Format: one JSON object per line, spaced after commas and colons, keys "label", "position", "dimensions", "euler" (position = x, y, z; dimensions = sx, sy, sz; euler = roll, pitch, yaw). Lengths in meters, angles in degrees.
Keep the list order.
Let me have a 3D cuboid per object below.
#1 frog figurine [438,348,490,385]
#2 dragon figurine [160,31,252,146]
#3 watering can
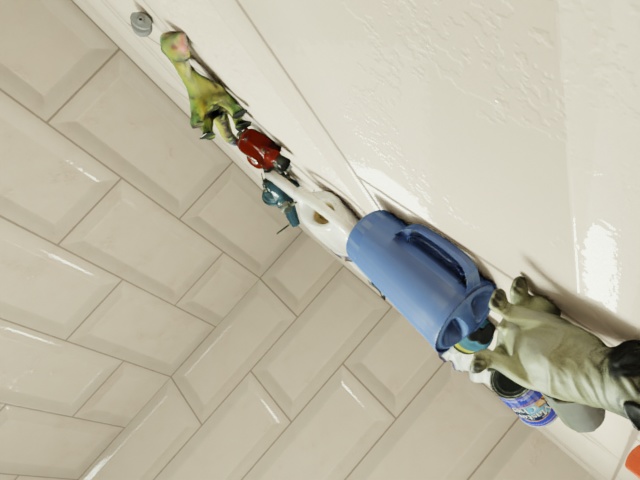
{"label": "frog figurine", "position": [0.444, 0.342, 1.484], "dimensions": [0.159, 0.124, 0.136], "euler": [2, 128, 59]}
{"label": "dragon figurine", "position": [-0.267, -0.342, 1.148], "dimensions": [0.243, 0.122, 0.409], "euler": [59, 175, 0]}
{"label": "watering can", "position": [0.004, -0.063, 1.258], "dimensions": [0.221, 0.104, 0.352], "euler": [45, 176, -42]}
